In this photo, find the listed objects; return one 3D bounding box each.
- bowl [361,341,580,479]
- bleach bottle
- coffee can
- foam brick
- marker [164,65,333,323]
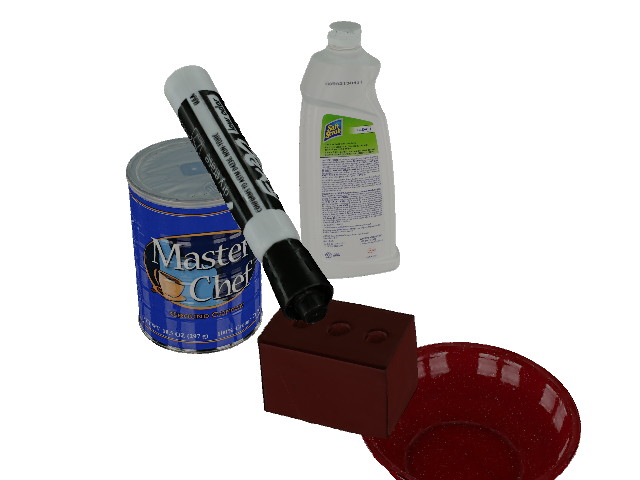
[{"bbox_3d":[0.107,0.147,0.790,0.162,0.055,0.162,-1,36,0],"label":"bowl"},{"bbox_3d":[0.030,-0.087,1.037,0.102,0.251,0.068,-7,29,-14],"label":"bleach bottle"},{"bbox_3d":[-0.097,0.003,0.843,0.103,0.140,0.103,1,32,-1],"label":"coffee can"},{"bbox_3d":[0.011,0.070,0.602,0.078,0.051,0.053,9,31,20],"label":"foam brick"},{"bbox_3d":[-0.027,-0.018,0.383,0.020,0.121,0.020,-20,-35,-15],"label":"marker"}]
